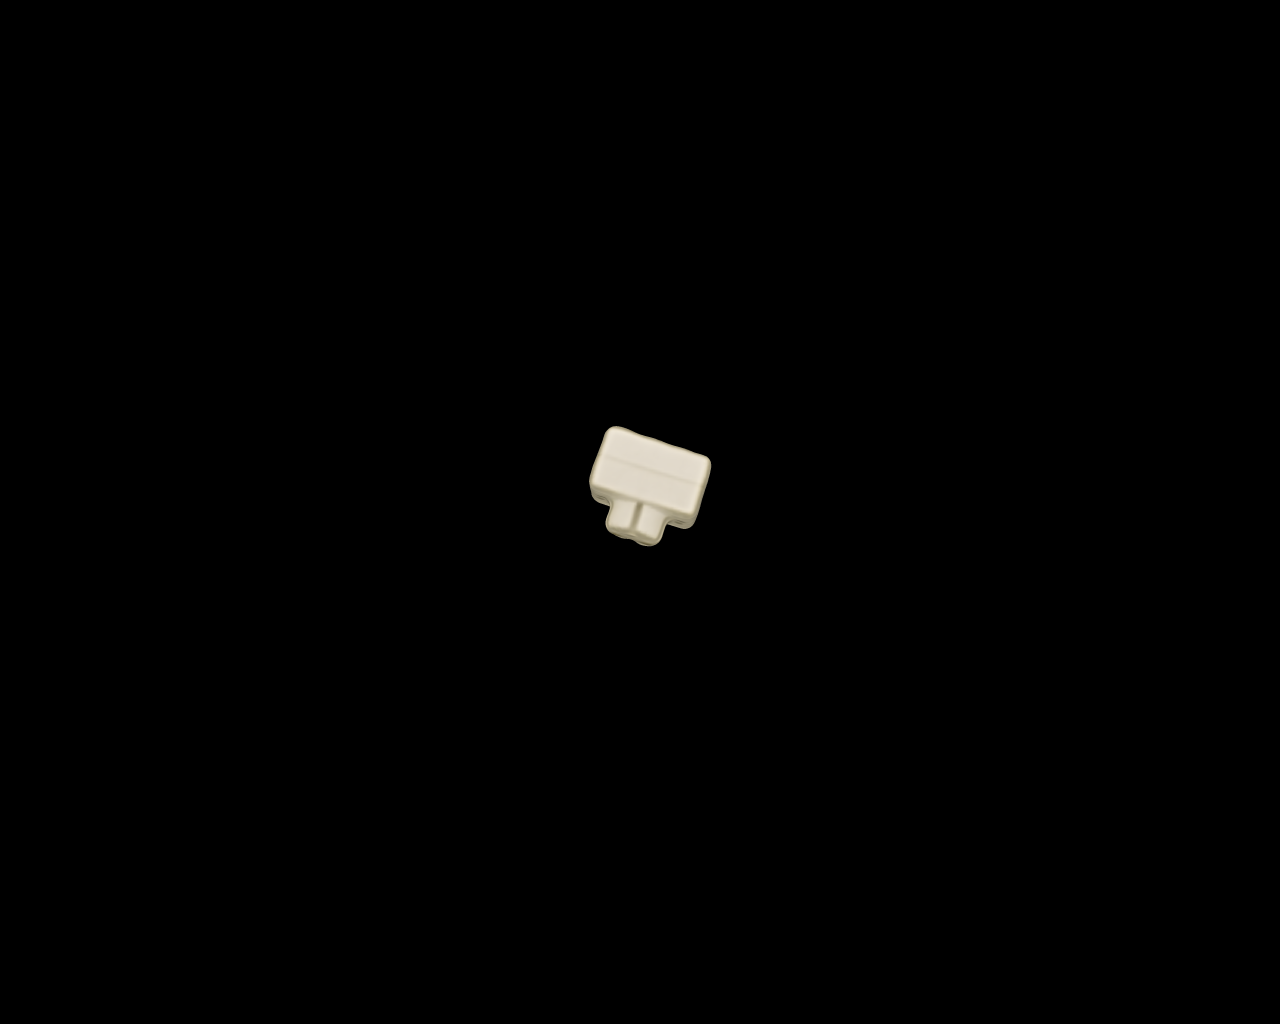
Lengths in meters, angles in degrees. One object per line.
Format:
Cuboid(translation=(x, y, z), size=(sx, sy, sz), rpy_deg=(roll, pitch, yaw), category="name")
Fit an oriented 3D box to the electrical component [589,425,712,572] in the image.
Cuboid(translation=(0.001, -0.003, 0.650), size=(0.066, 0.077, 0.047), rpy_deg=(18, -11, 4), category="electrical component")
